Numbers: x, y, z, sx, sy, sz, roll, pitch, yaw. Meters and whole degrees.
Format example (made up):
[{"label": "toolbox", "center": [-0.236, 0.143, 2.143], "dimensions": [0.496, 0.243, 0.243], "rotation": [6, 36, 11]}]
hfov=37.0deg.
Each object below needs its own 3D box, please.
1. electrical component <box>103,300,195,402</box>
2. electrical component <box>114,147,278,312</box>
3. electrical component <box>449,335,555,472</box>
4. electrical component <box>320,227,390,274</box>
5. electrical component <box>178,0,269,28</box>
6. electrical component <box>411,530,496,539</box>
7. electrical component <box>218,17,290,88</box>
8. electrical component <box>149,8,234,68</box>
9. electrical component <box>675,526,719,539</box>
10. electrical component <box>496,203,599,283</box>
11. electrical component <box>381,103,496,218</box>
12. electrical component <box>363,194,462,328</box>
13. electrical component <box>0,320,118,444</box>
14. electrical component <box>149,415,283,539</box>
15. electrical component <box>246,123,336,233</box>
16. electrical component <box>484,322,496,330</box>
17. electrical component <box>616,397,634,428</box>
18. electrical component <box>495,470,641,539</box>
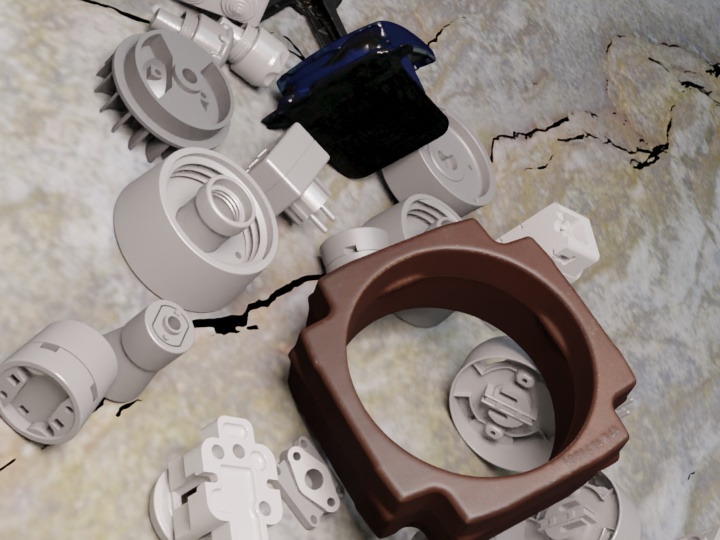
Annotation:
[{"label": "electrical component", "center": [-0.129, 0.046, 0.637], "dimensions": [0.044, 0.065, 0.044], "rotation": [30, 43, -32]}, {"label": "electrical component", "center": [-0.105, -0.032, 0.731], "dimensions": [0.108, 0.060, 0.108], "rotation": [29, 43, -31]}, {"label": "electrical component", "center": [0.121, 0.104, 0.851], "dimensions": [0.099, 0.099, 0.064], "rotation": [47, 30, -11]}, {"label": "electrical component", "center": [0.000, 0.000, 0.832], "dimensions": [0.055, 0.055, 0.047], "rotation": [11, 58, -44]}, {"label": "electrical component", "center": [-0.113, -0.255, 0.891], "dimensions": [0.100, 0.048, 0.099], "rotation": [17, 46, -17]}, {"label": "electrical component", "center": [0.094, 0.235, 0.752], "dimensions": [0.074, 0.052, 0.138], "rotation": [-9, 69, -52]}, {"label": "electrical component", "center": [-0.092, -0.181, 0.879], "dimensions": [0.062, 0.043, 0.043], "rotation": [36, 40, -23]}, {"label": "electrical component", "center": [-0.132, -0.179, 0.833], "dimensions": [0.062, 0.048, 0.048], "rotation": [28, 44, -24]}, {"label": "electrical component", "center": [0.223, 0.276, 0.823], "dimensions": [0.060, 0.105, 0.186], "rotation": [56, 35, 1]}, {"label": "electrical component", "center": [0.174, -0.015, 1.012], "dimensions": [0.056, 0.089, 0.050], "rotation": [20, 48, -39]}, {"label": "electrical component", "center": [0.065, -0.090, 0.972], "dimensions": [0.108, 0.060, 0.108], "rotation": [29, 43, -32]}, {"label": "electrical component", "center": [0.058, -0.013, 0.903], "dimensions": [0.108, 0.060, 0.108], "rotation": [29, 43, -32]}, {"label": "electrical component", "center": [-0.167, 0.060, 0.593], "dimensions": [0.055, 0.055, 0.047], "rotation": [48, 32, -10]}, {"label": "electrical component", "center": [-0.085, 0.132, 0.625], "dimensions": [0.058, 0.057, 0.078], "rotation": [17, 50, -41]}, {"label": "electrical component", "center": [-0.048, -0.061, 0.830], "dimensions": [0.076, 0.047, 0.065], "rotation": [46, 37, -12]}, {"label": "electrical component", "center": [0.128, 0.017, 0.963], "dimensions": [0.066, 0.055, 0.048], "rotation": [40, 38, -20]}, {"label": "electrical component", "center": [0.207, 0.133, 0.943], "dimensions": [0.047, 0.077, 0.065], "rotation": [49, 36, -8]}, {"label": "electrical component", "center": [0.162, 0.197, 0.828], "dimensions": [0.064, 0.099, 0.099], "rotation": [38, 39, -32]}]
